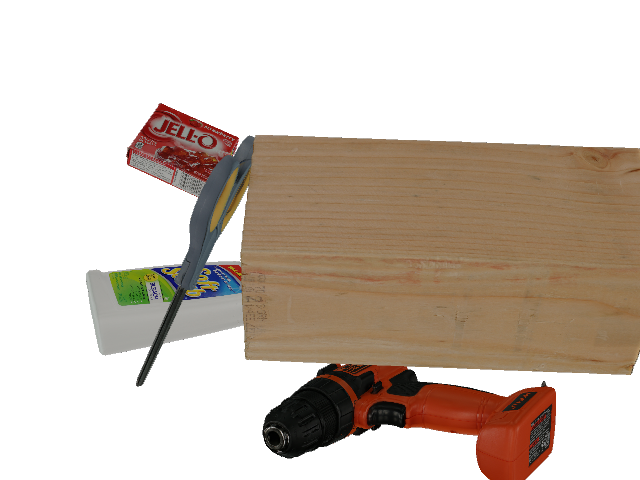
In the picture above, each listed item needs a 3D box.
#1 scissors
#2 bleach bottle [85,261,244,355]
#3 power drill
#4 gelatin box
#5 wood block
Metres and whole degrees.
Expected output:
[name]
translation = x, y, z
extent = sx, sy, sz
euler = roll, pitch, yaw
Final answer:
[scissors]
translation = -0.092, 0.017, 0.741
extent = 0.016, 0.202, 0.096
euler = 27, 1, 5
[bleach bottle]
translation = -0.128, 0.060, 1.188
extent = 0.250, 0.068, 0.103
euler = -10, 35, -14
[power drill]
translation = 0.071, 0.135, 0.812
extent = 0.188, 0.057, 0.184
euler = 9, 16, 30
[gelatin box]
translation = -0.135, -0.089, 1.049
extent = 0.089, 0.073, 0.030
euler = 25, -42, 1
[wood block]
translation = 0.064, 0.008, 0.569
extent = 0.206, 0.091, 0.090
euler = 2, -44, 1
